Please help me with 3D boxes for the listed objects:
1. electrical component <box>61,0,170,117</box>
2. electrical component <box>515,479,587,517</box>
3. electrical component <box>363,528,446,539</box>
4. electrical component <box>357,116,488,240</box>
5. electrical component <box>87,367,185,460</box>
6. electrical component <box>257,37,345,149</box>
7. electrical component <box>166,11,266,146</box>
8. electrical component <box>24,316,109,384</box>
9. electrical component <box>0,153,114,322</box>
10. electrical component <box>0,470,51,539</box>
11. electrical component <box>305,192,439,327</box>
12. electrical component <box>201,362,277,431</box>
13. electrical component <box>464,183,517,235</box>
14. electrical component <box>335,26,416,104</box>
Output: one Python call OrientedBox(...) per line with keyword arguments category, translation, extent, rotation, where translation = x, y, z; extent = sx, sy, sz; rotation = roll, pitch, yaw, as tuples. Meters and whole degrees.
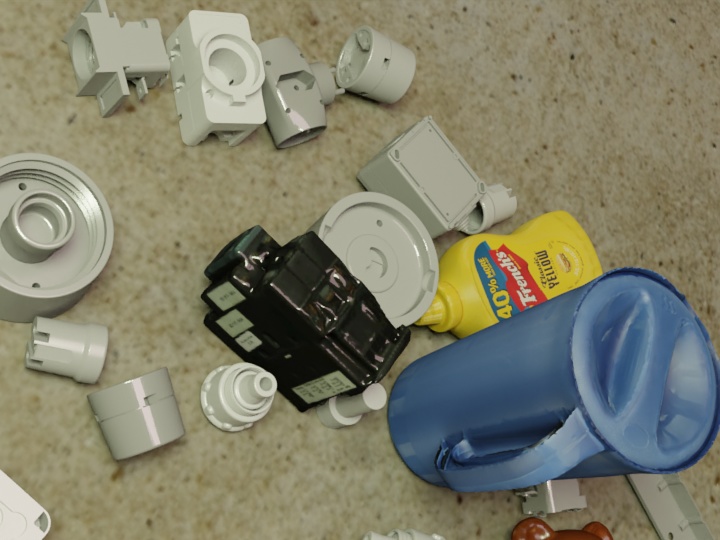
OrientedBox(category="electrical component", translation=(-0.177, -0.158, 0.786), extent=(0.064, 0.042, 0.081), rotation=(-10, 81, -38))
OrientedBox(category="electrical component", translation=(0.157, 0.170, 0.889), extent=(0.081, 0.042, 0.063), rotation=(-1, 79, -31))
OrientedBox(category="electrical component", translation=(0.031, 0.211, 0.795), extent=(0.062, 0.048, 0.048), rotation=(25, 62, -16))
OrientedBox(category="electrical component", translation=(0.053, -0.066, 0.889), extent=(0.096, 0.061, 0.061), rotation=(50, 55, -9))
OrientedBox(category="electrical component", translation=(-0.147, 0.096, 0.714), extent=(0.055, 0.055, 0.047), rotation=(-19, 89, -35))
OrientedBox(category="electrical component", translation=(-0.047, -0.145, 0.862), extent=(0.079, 0.043, 0.077), rotation=(-20, 86, -35))
OrientedBox(category="electrical component", translation=(-0.108, -0.146, 0.816), extent=(0.050, 0.056, 0.089), rotation=(-4, 77, -33))
OrientedBox(category="electrical component", translation=(-0.194, 0.052, 0.708), extent=(0.046, 0.040, 0.040), rotation=(14, 67, -23))
OrientedBox(category="electrical component", translation=(-0.215, -0.025, 0.706), extent=(0.108, 0.060, 0.108), rotation=(11, 69, -29))
OrientedBox(category="electrical component", translation=(-0.251, 0.142, 0.631), extent=(0.113, 0.057, 0.078), rotation=(46, 56, -11))
OrientedBox(category="electrical component", translation=(0.000, 0.000, 0.834), extent=(0.108, 0.060, 0.108), rotation=(11, 69, -29))
OrientedBox(category="electrical component", translation=(-0.080, 0.086, 0.754), extent=(0.048, 0.062, 0.048), rotation=(11, 69, -30))
OrientedBox(category="electrical component", translation=(0.109, -0.055, 0.934), extent=(0.046, 0.040, 0.040), rotation=(-20, 86, -41))
OrientedBox(category="electrical component", translation=(0.014, -0.170, 0.903), extent=(0.047, 0.055, 0.055), rotation=(18, 65, -31))
